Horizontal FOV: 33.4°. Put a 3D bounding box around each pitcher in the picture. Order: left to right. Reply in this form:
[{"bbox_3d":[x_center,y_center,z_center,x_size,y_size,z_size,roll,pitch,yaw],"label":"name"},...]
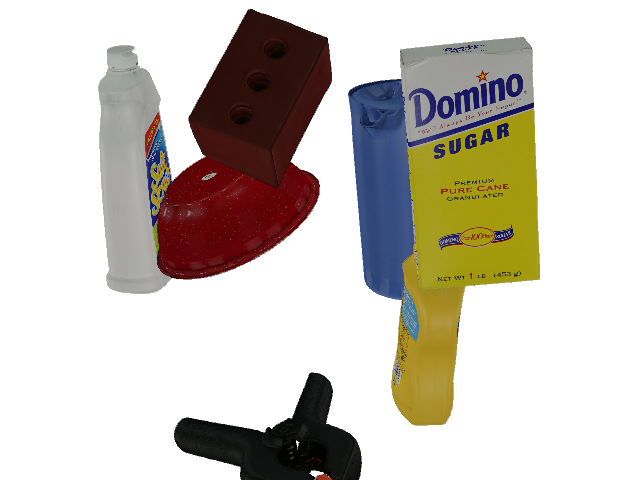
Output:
[{"bbox_3d":[0.108,-0.063,1.236,0.149,0.243,0.145,-6,22,-8],"label":"pitcher"}]

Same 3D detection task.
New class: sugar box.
[{"bbox_3d":[0.110,-0.055,0.782,0.093,0.176,0.048,-6,23,4],"label":"sugar box"}]

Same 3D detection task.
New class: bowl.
[{"bbox_3d":[-0.084,-0.036,0.937,0.162,0.055,0.162,-22,28,12],"label":"bowl"}]

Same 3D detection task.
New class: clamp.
[{"bbox_3d":[-0.032,0.141,0.714,0.120,0.039,0.171,-20,17,-8],"label":"clamp"}]

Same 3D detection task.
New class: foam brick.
[{"bbox_3d":[-0.033,-0.081,0.612,0.053,0.078,0.051,23,-15,10],"label":"foam brick"}]

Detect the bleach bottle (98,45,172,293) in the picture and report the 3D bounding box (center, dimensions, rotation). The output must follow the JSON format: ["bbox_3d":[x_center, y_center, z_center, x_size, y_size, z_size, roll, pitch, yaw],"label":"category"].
[{"bbox_3d":[-0.197,-0.077,1.122,0.068,0.251,0.102,4,26,15],"label":"bleach bottle"}]

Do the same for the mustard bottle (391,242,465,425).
[{"bbox_3d":[0.101,0.070,0.987,0.058,0.192,0.096,0,30,-3],"label":"mustard bottle"}]
